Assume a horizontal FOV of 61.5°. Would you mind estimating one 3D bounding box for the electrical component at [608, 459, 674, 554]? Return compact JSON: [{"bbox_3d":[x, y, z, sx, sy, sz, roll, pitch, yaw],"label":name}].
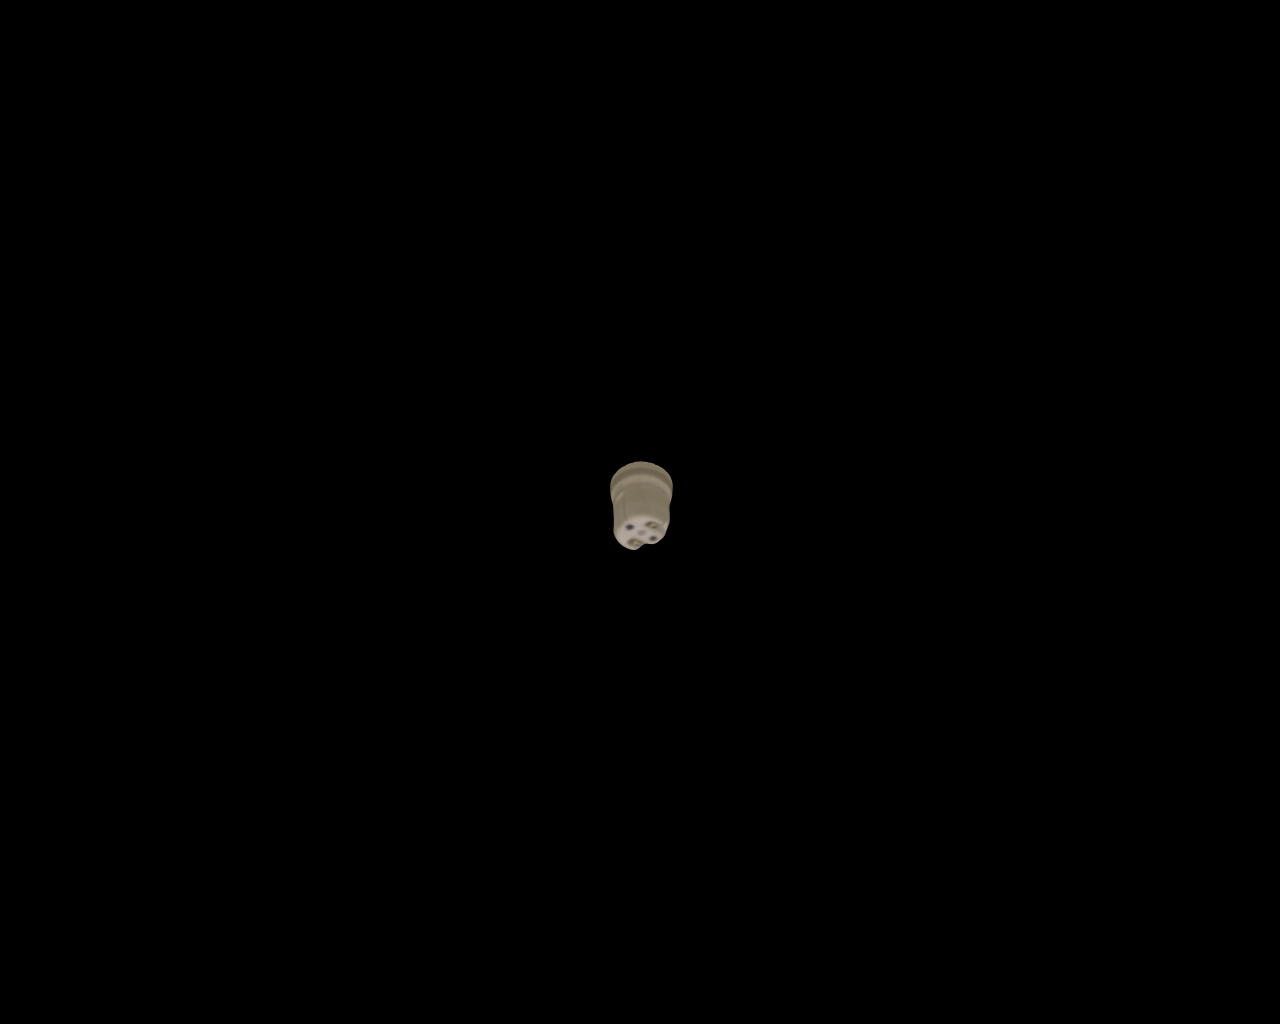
[{"bbox_3d":[0.001,-0.003,0.650,0.040,0.040,0.046,0,43,0],"label":"electrical component"}]
